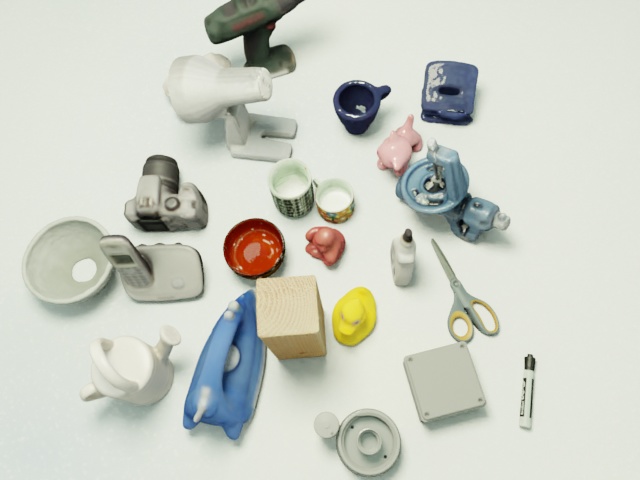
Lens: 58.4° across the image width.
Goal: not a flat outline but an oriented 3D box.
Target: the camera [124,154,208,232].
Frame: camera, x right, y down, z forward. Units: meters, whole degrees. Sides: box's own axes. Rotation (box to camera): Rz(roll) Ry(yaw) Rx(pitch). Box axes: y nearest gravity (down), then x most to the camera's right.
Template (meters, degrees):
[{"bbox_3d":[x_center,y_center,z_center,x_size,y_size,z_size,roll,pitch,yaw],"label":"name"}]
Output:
[{"bbox_3d":[-0.289,-0.094,1.076,0.143,0.101,0.137,-2,69,3],"label":"camera"}]

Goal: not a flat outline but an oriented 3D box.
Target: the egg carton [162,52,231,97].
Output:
[{"bbox_3d":[-0.240,-0.315,1.174,0.150,0.069,0.107,-29,70,-8],"label":"egg carton"}]

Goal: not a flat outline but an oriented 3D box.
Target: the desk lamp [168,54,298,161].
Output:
[{"bbox_3d":[-0.156,-0.249,1.067,0.203,0.213,0.118,7,70,6],"label":"desk lamp"}]

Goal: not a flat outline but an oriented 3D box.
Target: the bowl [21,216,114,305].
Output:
[{"bbox_3d":[-0.445,0.045,1.046,0.167,0.075,0.167,-1,69,3],"label":"bowl"}]

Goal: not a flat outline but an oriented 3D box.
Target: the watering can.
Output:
[{"bbox_3d":[-0.305,0.199,0.917,0.100,0.194,0.173,32,74,14],"label":"watering can"}]

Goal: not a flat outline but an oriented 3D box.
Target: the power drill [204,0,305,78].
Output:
[{"bbox_3d":[-0.104,-0.415,1.130,0.229,0.208,0.075,-19,69,-4],"label":"power drill"}]

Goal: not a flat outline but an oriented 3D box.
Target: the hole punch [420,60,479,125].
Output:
[{"bbox_3d":[0.254,-0.289,1.126,0.108,0.091,0.101,6,70,6],"label":"hole punch"}]

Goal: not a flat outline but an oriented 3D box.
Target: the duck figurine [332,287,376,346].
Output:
[{"bbox_3d":[0.059,0.124,0.983,0.077,0.086,0.105,21,72,11],"label":"duck figurine"}]

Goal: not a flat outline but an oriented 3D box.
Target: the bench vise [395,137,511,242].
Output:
[{"bbox_3d":[0.236,-0.097,0.986,0.207,0.220,0.121,13,71,8],"label":"bench vise"}]

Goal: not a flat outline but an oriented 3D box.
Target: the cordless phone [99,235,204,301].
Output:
[{"bbox_3d":[-0.285,0.039,0.981,0.147,0.185,0.094,-6,69,1],"label":"cordless phone"}]

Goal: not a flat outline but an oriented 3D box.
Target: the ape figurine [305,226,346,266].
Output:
[{"bbox_3d":[0.009,0.004,1.028,0.076,0.092,0.077,-17,69,-3],"label":"ape figurine"}]

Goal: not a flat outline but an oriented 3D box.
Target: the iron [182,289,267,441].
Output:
[{"bbox_3d":[-0.155,0.186,0.942,0.118,0.141,0.258,9,70,7],"label":"iron"}]

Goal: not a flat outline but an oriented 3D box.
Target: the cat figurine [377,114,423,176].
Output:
[{"bbox_3d":[0.148,-0.178,1.076,0.067,0.118,0.128,24,72,12],"label":"cat figurine"}]

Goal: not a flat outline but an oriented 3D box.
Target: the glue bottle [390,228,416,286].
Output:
[{"bbox_3d":[0.143,0.019,0.972,0.037,0.173,0.078,-4,69,2],"label":"glue bottle"}]

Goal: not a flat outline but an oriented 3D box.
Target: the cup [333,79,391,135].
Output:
[{"bbox_3d":[0.083,-0.256,1.121,0.118,0.095,0.091,-25,70,-6],"label":"cup"}]
